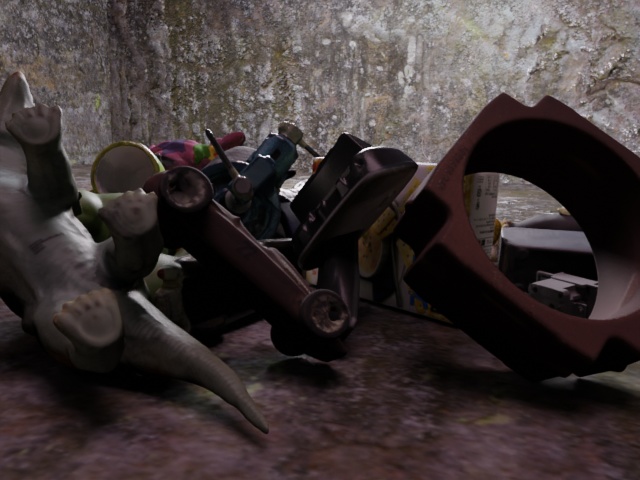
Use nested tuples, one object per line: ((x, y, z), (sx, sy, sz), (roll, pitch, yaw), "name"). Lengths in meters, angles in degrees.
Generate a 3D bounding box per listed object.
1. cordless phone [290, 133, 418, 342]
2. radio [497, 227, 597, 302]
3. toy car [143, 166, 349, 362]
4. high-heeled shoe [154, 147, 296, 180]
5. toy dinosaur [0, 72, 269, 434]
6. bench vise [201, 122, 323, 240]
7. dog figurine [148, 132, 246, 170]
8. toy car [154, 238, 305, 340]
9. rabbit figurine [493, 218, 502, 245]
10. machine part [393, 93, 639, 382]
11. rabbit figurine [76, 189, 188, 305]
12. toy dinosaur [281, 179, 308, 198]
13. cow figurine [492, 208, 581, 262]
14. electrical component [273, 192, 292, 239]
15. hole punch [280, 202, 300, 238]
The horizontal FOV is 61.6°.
((0.031, 0.000, 0.497), (0.088, 0.146, 0.184), (27, 34, -19), "cordless phone")
((0.337, 0.034, 0.659), (0.230, 0.073, 0.131), (4, 12, 20), "radio")
((-0.056, 0.020, 0.424), (0.053, 0.202, 0.089), (-51, 3, -33), "toy car")
((-0.164, -0.071, 0.862), (0.249, 0.145, 0.086), (6, 42, 3), "high-heeled shoe")
((-0.200, 0.021, 0.423), (0.131, 0.405, 0.192), (-33, -17, -28), "toy dinosaur")
((-0.082, -0.065, 0.659), (0.223, 0.129, 0.240), (-42, 4, -9), "bench vise")
((-0.235, -0.135, 0.988), (0.219, 0.108, 0.191), (-8, 18, 19), "dog figurine")
((-0.081, 0.043, 0.531), (0.056, 0.073, 0.201), (0, 8, 35), "toy car")
((0.163, 0.000, 0.714), (0.173, 0.122, 0.163), (17, -9, -39), "rabbit figurine")
((0.178, -0.005, 0.439), (0.201, 0.201, 0.087), (38, -26, 6), "machine part")
((-0.180, 0.034, 0.562), (0.159, 0.121, 0.170), (3, 27, -31), "rabbit figurine")
((-0.140, -0.058, 0.991), (0.472, 0.105, 0.198), (-7, 13, 11), "toy dinosaur")
((0.311, -0.001, 0.771), (0.168, 0.098, 0.068), (5, 18, 14), "cow figurine")
((-0.069, -0.036, 0.839), (0.119, 0.074, 0.048), (28, 6, -12), "electrical component")
((-0.002, -0.002, 0.764), (0.142, 0.092, 0.116), (0, 14, -26), "hole punch")
